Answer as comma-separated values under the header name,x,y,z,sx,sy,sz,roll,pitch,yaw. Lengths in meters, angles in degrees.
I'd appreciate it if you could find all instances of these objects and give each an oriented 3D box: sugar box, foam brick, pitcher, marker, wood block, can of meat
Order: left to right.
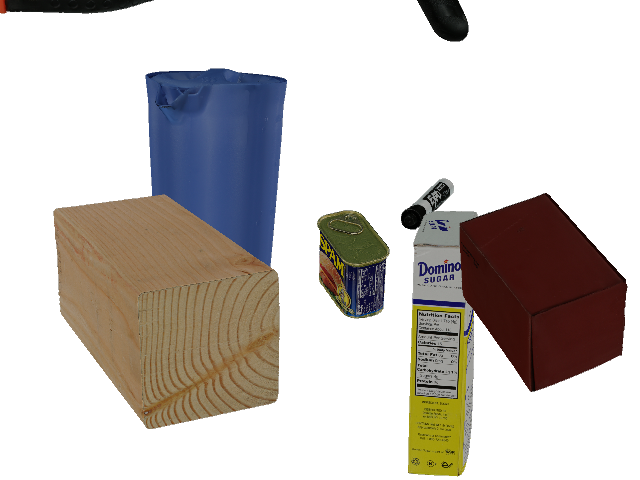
name,x,y,z,sx,sy,sz,roll,pitch,yaw
wood block,-0.111,0.039,0.727,0.090,0.090,0.206,-8,19,-26
pitcher,-0.097,-0.045,1.041,0.149,0.243,0.145,-2,15,-17
can of meat,0.036,0.028,1.225,0.057,0.084,0.102,-14,38,-19
marker,0.097,-0.033,0.961,0.020,0.020,0.121,0,16,22
sugar box,0.090,0.073,0.783,0.048,0.176,0.093,1,16,11
foam brick,0.108,0.024,0.524,0.051,0.053,0.078,-18,41,-10

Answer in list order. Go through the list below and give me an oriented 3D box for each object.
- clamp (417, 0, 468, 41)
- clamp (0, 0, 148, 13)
name,x,y,z,sx,sy,sz,roll,pitch,yaw
clamp,0.045,-0.240,0.729,0.209,0.164,0.036,25,-23,-14
clamp,-0.104,-0.157,0.602,0.171,0.039,0.120,-10,24,-25
